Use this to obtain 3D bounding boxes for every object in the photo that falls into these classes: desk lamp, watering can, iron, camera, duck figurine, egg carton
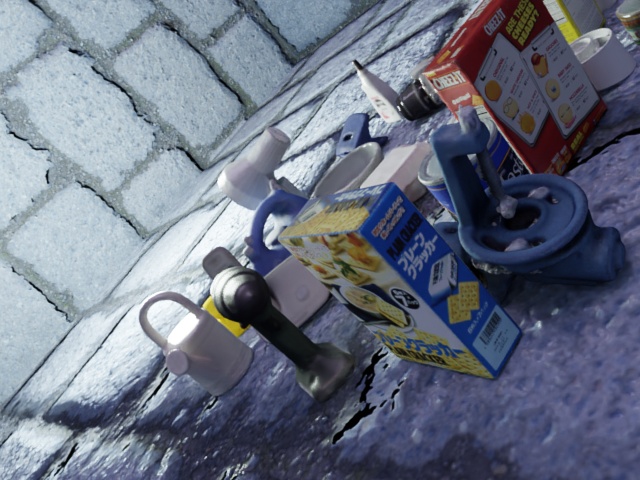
[{"bbox_3d":[-0.082,-0.125,1.229,0.203,0.214,0.118,-36,22,21],"label":"desk lamp"},{"bbox_3d":[-0.209,0.162,0.937,0.101,0.194,0.172,-48,21,-10],"label":"watering can"},{"bbox_3d":[-0.085,-0.002,1.099,0.118,0.142,0.258,-28,26,37],"label":"iron"},{"bbox_3d":[0.225,-0.325,1.201,0.136,0.101,0.143,-32,23,30],"label":"camera"},{"bbox_3d":[-0.184,0.142,1.086,0.104,0.086,0.077,-35,22,23],"label":"duck figurine"},{"bbox_3d":[0.138,-0.103,0.977,0.150,0.069,0.107,-50,21,-15],"label":"egg carton"}]

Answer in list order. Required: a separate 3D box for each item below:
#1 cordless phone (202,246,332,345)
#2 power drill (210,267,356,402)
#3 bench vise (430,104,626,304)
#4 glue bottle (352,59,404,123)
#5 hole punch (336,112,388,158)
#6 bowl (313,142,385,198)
[{"bbox_3d":[-0.084,0.061,0.909,0.147,0.185,0.094,-42,21,6],"label":"cordless phone"},{"bbox_3d":[-0.056,0.109,0.729,0.076,0.209,0.229,-49,21,-13],"label":"power drill"},{"bbox_3d":[0.155,-0.020,0.565,0.207,0.220,0.121,-28,26,37],"label":"bench vise"},{"bbox_3d":[0.130,-0.347,1.319,0.037,0.173,0.078,-51,22,-18],"label":"glue bottle"},{"bbox_3d":[0.082,-0.224,1.288,0.101,0.091,0.108,-49,21,-13],"label":"hole punch"},{"bbox_3d":[0.070,-0.107,1.108,0.167,0.075,0.167,-37,21,18],"label":"bowl"}]
